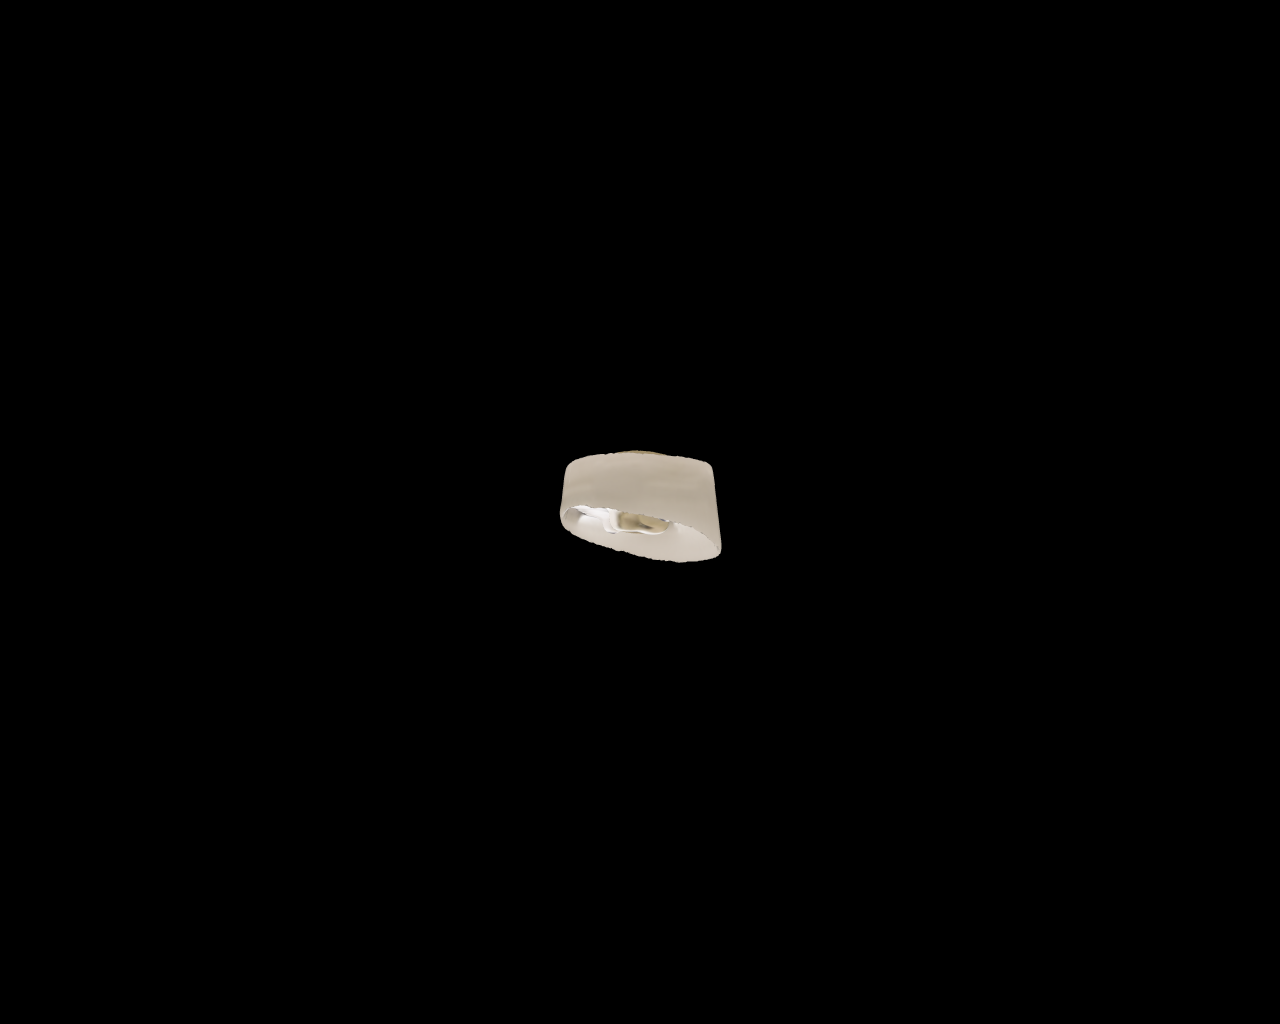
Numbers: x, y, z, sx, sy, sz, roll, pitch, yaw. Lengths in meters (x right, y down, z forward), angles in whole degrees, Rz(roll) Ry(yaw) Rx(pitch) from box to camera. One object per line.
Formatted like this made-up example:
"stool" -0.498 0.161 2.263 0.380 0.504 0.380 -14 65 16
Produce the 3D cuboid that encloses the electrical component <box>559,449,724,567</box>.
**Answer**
"electrical component" 0.001 -0.003 0.650 0.099 0.064 0.099 0 -10 0
